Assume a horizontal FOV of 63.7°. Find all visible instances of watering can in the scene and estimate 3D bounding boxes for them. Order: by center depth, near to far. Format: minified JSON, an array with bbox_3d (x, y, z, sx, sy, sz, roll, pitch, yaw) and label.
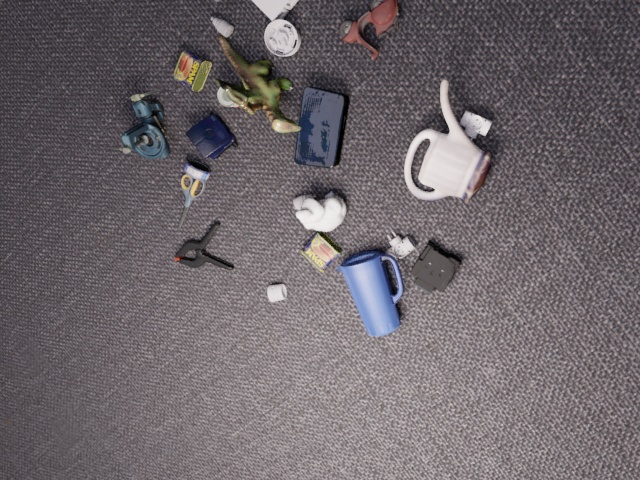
[{"bbox_3d":[0.358,-0.242,1.395,0.225,0.106,0.340,25,126,12],"label":"watering can"}]

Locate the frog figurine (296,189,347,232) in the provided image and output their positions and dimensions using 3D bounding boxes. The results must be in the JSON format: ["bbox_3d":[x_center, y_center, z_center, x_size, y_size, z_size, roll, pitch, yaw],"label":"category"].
[{"bbox_3d":[0.005,-0.077,1.525,0.136,0.161,0.122,-22,97,20],"label":"frog figurine"}]

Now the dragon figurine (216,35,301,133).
[{"bbox_3d":[-0.205,-0.447,1.479,0.411,0.246,0.120,42,116,3],"label":"dragon figurine"}]
